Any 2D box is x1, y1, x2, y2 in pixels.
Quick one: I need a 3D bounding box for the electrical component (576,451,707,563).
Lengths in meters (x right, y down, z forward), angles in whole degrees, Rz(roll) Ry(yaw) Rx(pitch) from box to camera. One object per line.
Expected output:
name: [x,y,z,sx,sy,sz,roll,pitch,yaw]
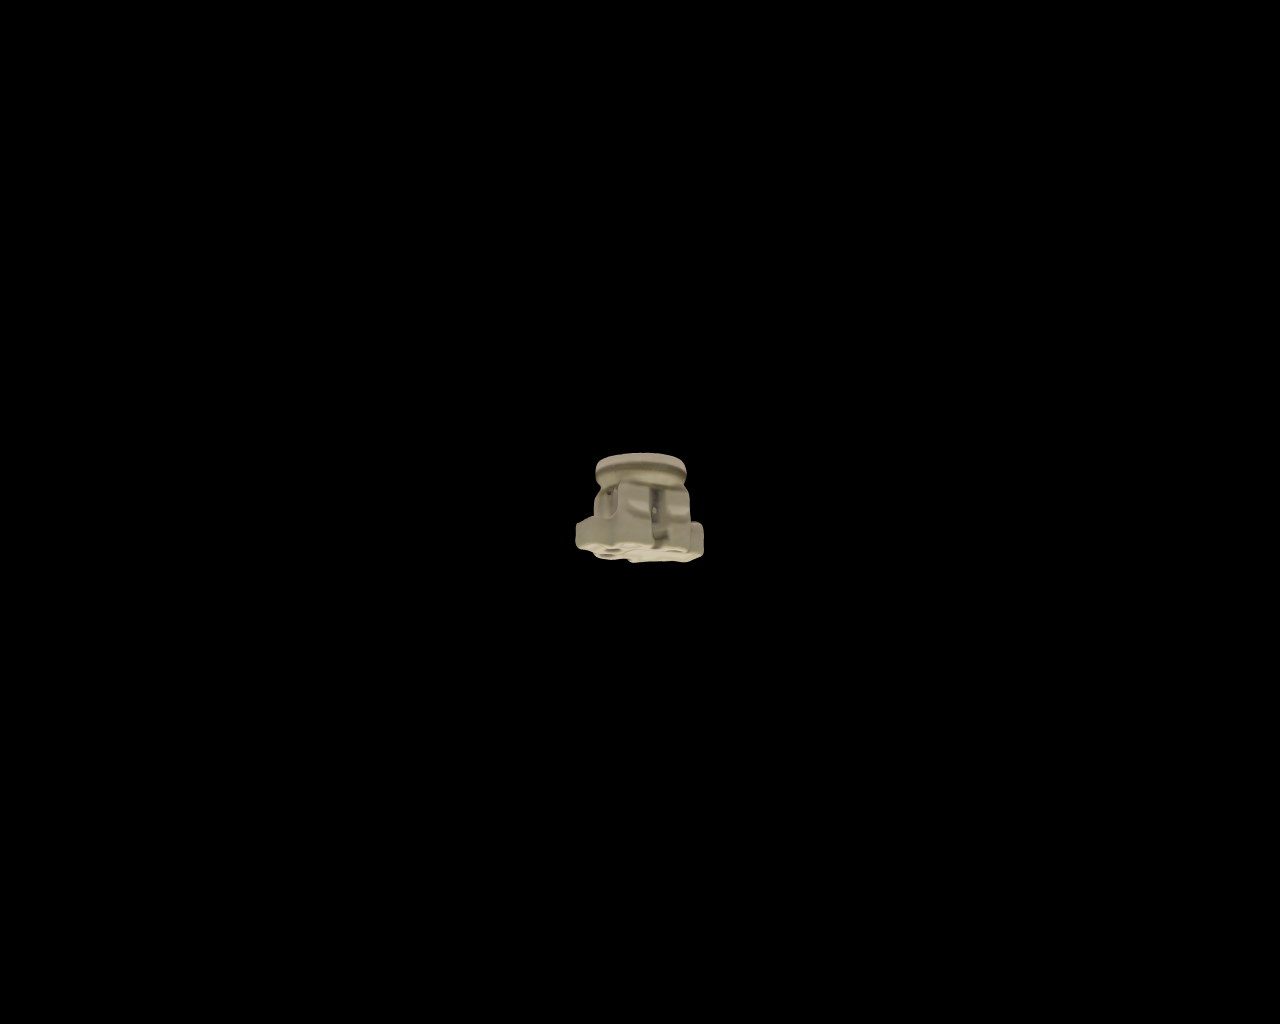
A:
electrical component: [0.001,-0.003,0.650,0.078,0.057,0.058,7,-15,-26]
